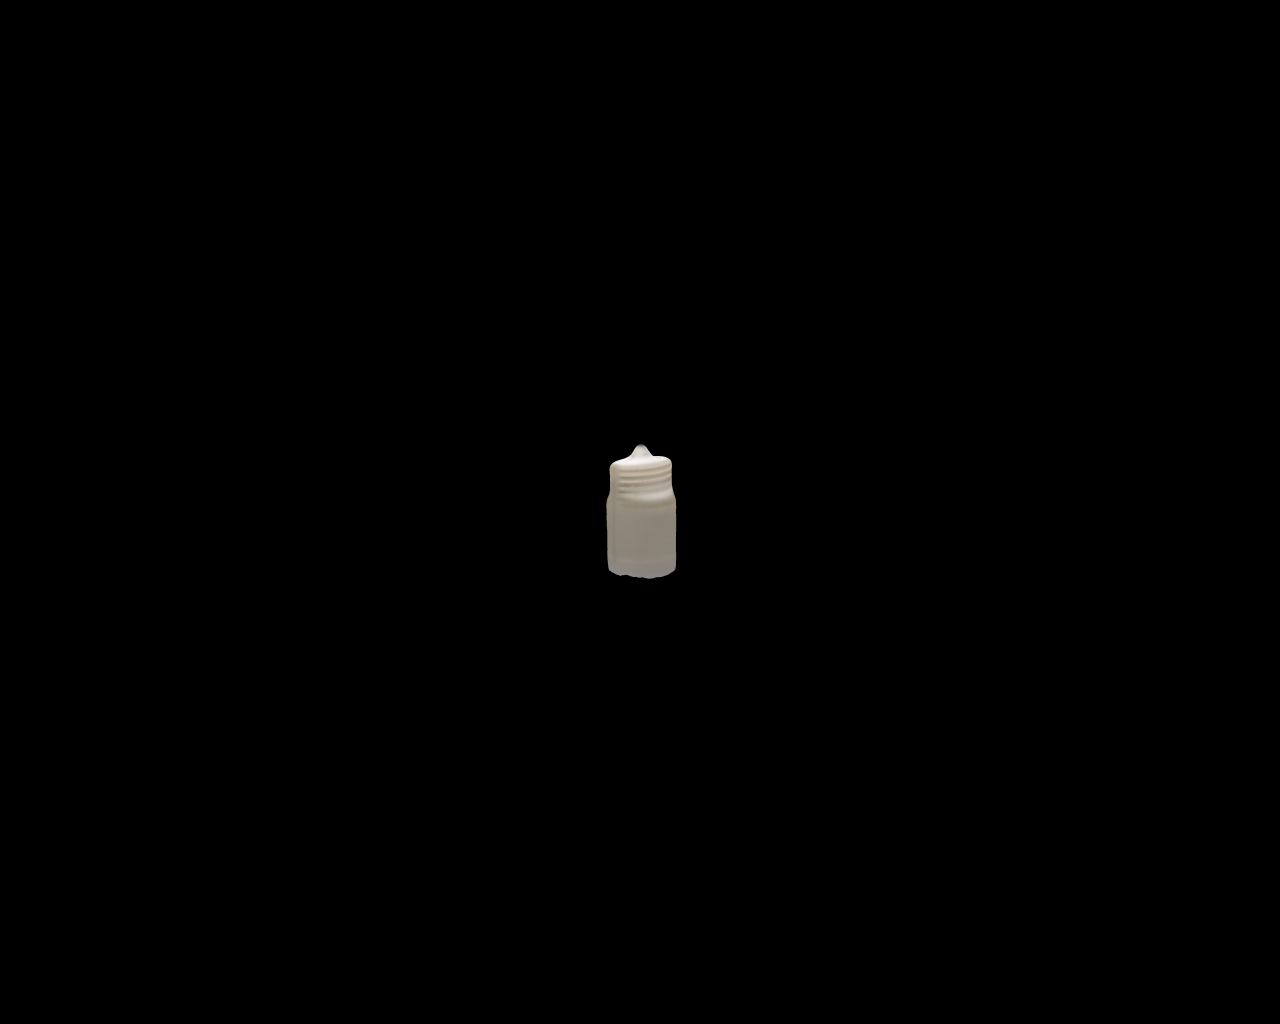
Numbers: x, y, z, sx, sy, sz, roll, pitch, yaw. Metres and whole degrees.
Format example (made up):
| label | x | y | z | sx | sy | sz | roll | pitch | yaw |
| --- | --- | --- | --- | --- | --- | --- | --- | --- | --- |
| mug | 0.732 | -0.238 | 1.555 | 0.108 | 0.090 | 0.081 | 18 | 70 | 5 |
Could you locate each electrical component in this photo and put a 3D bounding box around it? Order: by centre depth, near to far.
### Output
| label | x | y | z | sx | sy | sz | roll | pitch | yaw |
| --- | --- | --- | --- | --- | --- | --- | --- | --- | --- |
| electrical component | 0.001 | -0.003 | 0.650 | 0.043 | 0.080 | 0.043 | 0 | 13 | 0 |
